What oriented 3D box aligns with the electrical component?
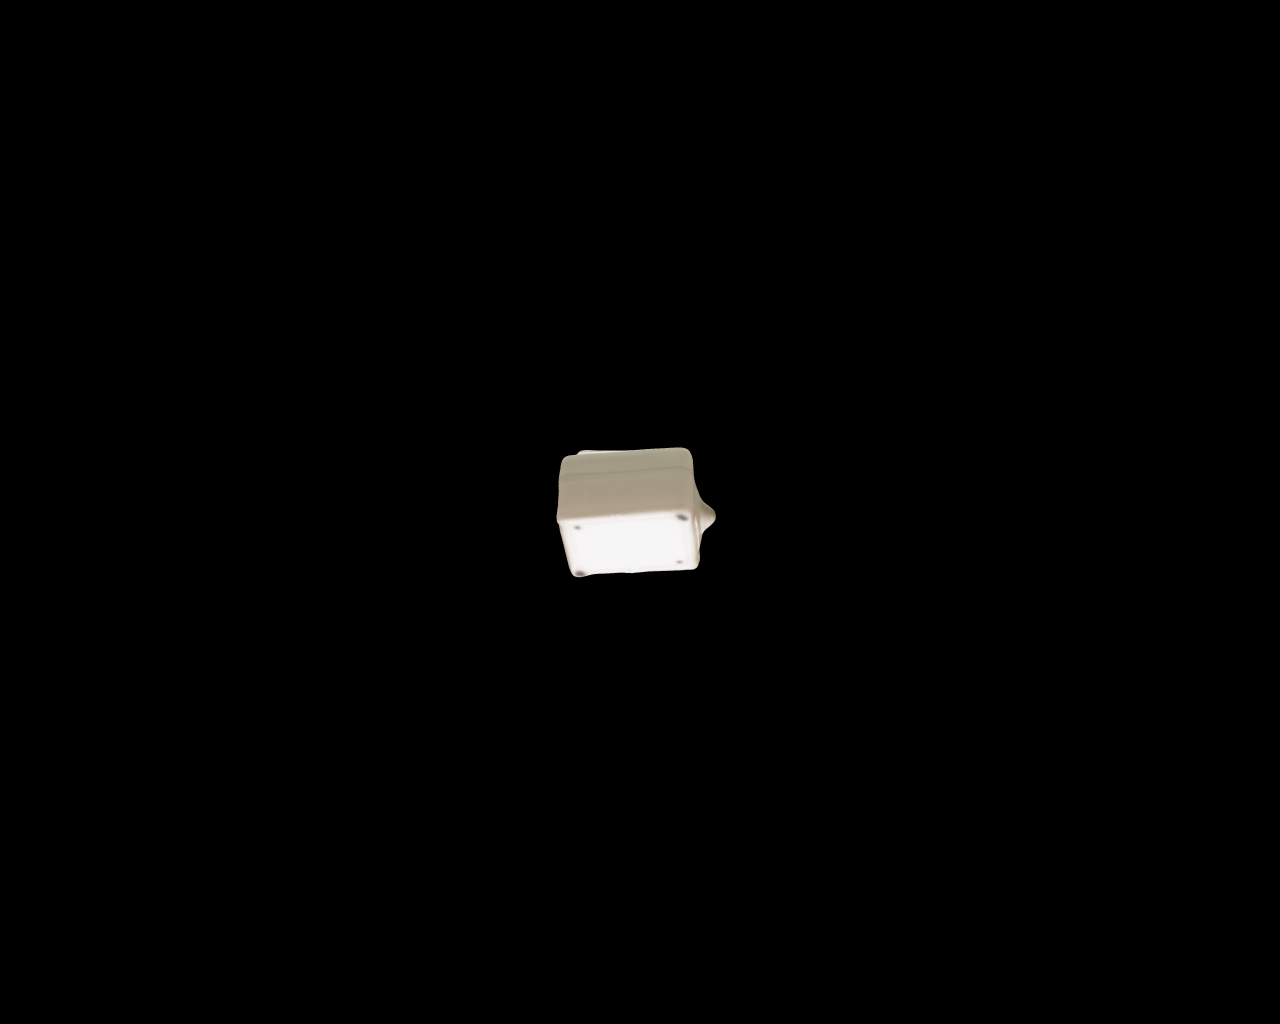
[{"bbox_3d":[0.001,-0.003,0.650,0.096,0.061,0.061,-4,-39,5],"label":"electrical component"}]
